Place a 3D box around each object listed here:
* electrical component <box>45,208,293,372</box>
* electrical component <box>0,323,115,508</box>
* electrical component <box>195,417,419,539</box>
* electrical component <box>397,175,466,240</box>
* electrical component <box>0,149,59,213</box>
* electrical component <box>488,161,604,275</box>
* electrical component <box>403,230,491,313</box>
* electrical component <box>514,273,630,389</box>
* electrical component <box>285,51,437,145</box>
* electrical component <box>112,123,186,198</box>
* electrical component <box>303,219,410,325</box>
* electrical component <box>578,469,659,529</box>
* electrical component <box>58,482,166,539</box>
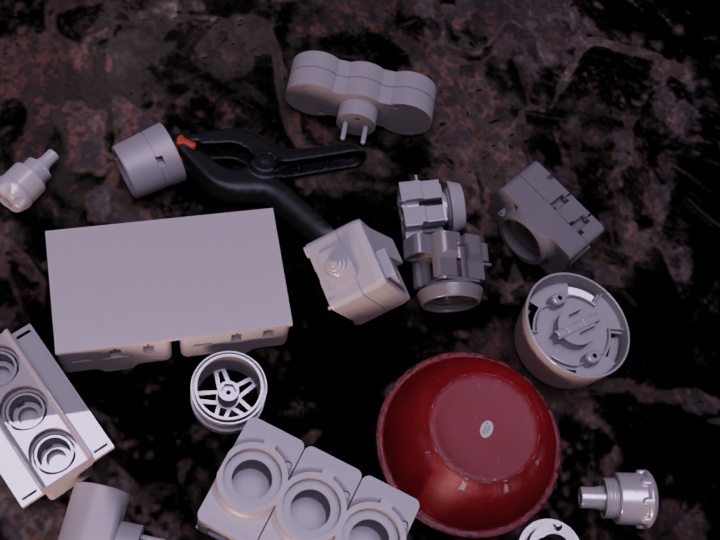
[{"bbox_3d":[-0.158,0.018,0.894,0.186,0.060,0.105,-7,68,-12],"label":"electrical component"},{"bbox_3d":[-0.257,0.115,0.835,0.079,0.063,0.121,-33,76,-20],"label":"electrical component"},{"bbox_3d":[-0.041,0.190,0.837,0.150,0.061,0.089,27,65,3],"label":"electrical component"},{"bbox_3d":[0.065,-0.055,0.970,0.055,0.048,0.066,-7,68,-4],"label":"electrical component"},{"bbox_3d":[-0.286,-0.080,0.931,0.035,0.035,0.061,35,64,7],"label":"electrical component"},{"bbox_3d":[0.165,-0.043,0.977,0.056,0.050,0.089,-38,77,-22],"label":"electrical component"},{"bbox_3d":[0.077,0.003,0.938,0.078,0.058,0.057,7,68,-28],"label":"electrical component"},{"bbox_3d":[0.183,0.053,0.931,0.099,0.064,0.099,3,66,-8],"label":"electrical component"},{"bbox_3d":[-0.001,-0.149,0.996,0.138,0.052,0.073,12,66,-4],"label":"electrical component"},{"bbox_3d":[-0.186,-0.094,0.943,0.047,0.055,0.055,-26,73,-15],"label":"electrical component"},{"bbox_3d":[0.000,0.000,0.900,0.061,0.096,0.061,-27,71,10],"label":"electrical component"},{"bbox_3d":[0.213,0.189,0.889,0.062,0.048,0.048,2,66,-1],"label":"electrical component"},{"bbox_3d":[-0.188,0.208,0.816,0.079,0.044,0.077,13,65,-3],"label":"electrical component"}]
